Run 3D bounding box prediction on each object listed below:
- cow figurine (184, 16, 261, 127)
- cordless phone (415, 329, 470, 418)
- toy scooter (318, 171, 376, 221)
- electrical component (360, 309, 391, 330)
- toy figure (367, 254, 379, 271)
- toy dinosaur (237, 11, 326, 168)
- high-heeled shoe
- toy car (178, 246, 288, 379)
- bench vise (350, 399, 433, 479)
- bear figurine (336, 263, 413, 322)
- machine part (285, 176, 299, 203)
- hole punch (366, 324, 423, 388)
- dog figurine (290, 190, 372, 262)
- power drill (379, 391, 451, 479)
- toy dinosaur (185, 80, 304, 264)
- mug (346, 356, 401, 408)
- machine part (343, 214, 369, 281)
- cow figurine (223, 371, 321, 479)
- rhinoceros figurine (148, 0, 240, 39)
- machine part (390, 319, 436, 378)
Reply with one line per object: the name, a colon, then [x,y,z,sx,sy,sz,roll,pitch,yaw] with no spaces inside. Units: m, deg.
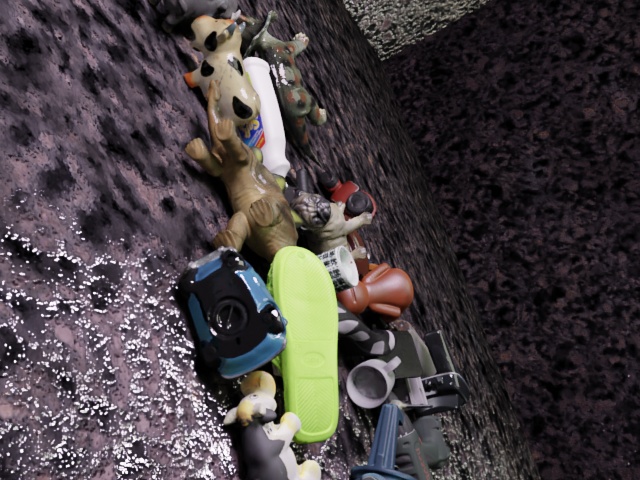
cow figurine: [-0.166,-0.295,0.940,0.194,0.127,0.085,64,17,-13]
cordless phone: [0.259,0.315,1.276,0.088,0.147,0.184,1,68,-60]
toy scooter: [0.077,-0.093,1.354,0.184,0.075,0.135,42,-7,29]
electrical component: [0.121,0.154,1.262,0.119,0.048,0.075,60,20,-19]
toy figure: [0.142,0.093,1.319,0.155,0.064,0.057,39,18,31]
toy dinosaur: [-0.085,-0.353,1.236,0.192,0.131,0.404,-29,99,-58]
high-heeled shoe: [0.070,0.158,1.037,0.248,0.086,0.145,-9,93,-52]
toy car: [-0.111,0.095,0.697,0.162,0.109,0.103,59,-5,14]
bench vise: [0.098,0.357,0.841,0.223,0.129,0.241,58,38,-42]
bear figurine: [0.096,0.123,1.138,0.196,0.132,0.120,-11,73,-23]
machine part: [-0.075,-0.078,1.051,0.084,0.039,0.139,49,27,-28]
hole punch: [0.143,0.261,1.167,0.116,0.092,0.142,8,58,-32]
dog figurine: [-0.005,-0.006,1.054,0.190,0.121,0.172,1,99,-52]
power drill: [0.200,0.416,1.116,0.207,0.086,0.232,26,45,-66]
toy dinosaur: [-0.091,-0.036,0.873,0.198,0.105,0.471,-12,82,-73]
mug: [0.111,0.260,1.036,0.081,0.109,0.107,44,12,13]
machine part: [0.056,0.019,1.240,0.179,0.056,0.179,50,26,-37]
cow figurine: [-0.069,0.250,0.657,0.098,0.068,0.167,-18,83,-64]
rhinoceros figurine: [-0.221,-0.427,0.976,0.073,0.112,0.190,62,28,-4]
machine part: [0.228,0.277,1.347,0.243,0.079,0.079,51,25,-34]
